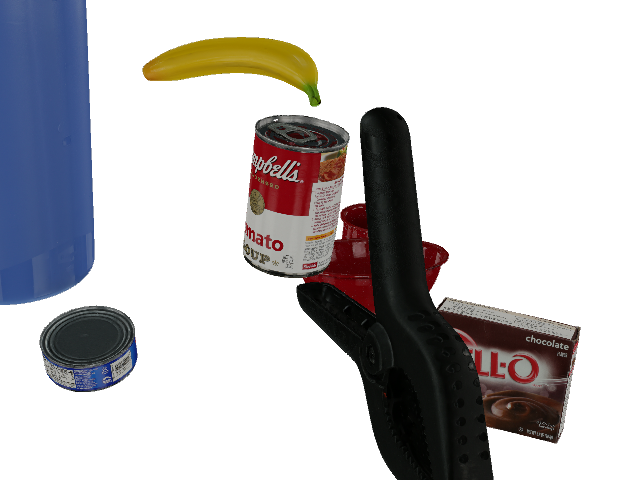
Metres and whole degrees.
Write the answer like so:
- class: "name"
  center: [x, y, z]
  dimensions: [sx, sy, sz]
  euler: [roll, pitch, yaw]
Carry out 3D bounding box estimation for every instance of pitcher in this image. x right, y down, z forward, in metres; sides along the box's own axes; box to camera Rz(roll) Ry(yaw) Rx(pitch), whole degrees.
- class: "pitcher"
  center: [-0.217, -0.081, 0.684]
  dimensions: [0.149, 0.243, 0.145]
  euler: [-4, 26, -9]

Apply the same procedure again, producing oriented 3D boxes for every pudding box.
- class: "pudding box"
  center: [0.142, 0.101, 0.847]
  dimensions: [0.114, 0.090, 0.039]
  euler: [11, 21, 17]

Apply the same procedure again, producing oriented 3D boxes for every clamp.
- class: "clamp"
  center: [0.042, 0.047, 0.548]
  dimensions: [0.036, 0.165, 0.210]
  euler: [-6, 47, -21]

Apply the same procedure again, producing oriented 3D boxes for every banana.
- class: "banana"
  center: [-0.082, -0.179, 1.081]
  dimensions: [0.198, 0.037, 0.069]
  euler: [10, 44, 20]

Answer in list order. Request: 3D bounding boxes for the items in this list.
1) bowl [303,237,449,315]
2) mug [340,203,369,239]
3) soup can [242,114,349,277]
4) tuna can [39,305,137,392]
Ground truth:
- class: "bowl"
  center: [0.052, 0.040, 1.094]
  dimensions: [0.162, 0.055, 0.162]
  euler: [-3, 13, 0]
- class: "mug"
  center: [0.077, 0.011, 1.338]
  dimensions: [0.117, 0.081, 0.093]
  euler: [18, 27, 26]
- class: "soup can"
  center: [-0.019, -0.032, 0.777]
  dimensions: [0.068, 0.102, 0.068]
  euler: [7, 25, -3]
- class: "tuna can"
  center: [-0.211, 0.099, 0.977]
  dimensions: [0.086, 0.034, 0.086]
  euler: [0, 35, 0]
